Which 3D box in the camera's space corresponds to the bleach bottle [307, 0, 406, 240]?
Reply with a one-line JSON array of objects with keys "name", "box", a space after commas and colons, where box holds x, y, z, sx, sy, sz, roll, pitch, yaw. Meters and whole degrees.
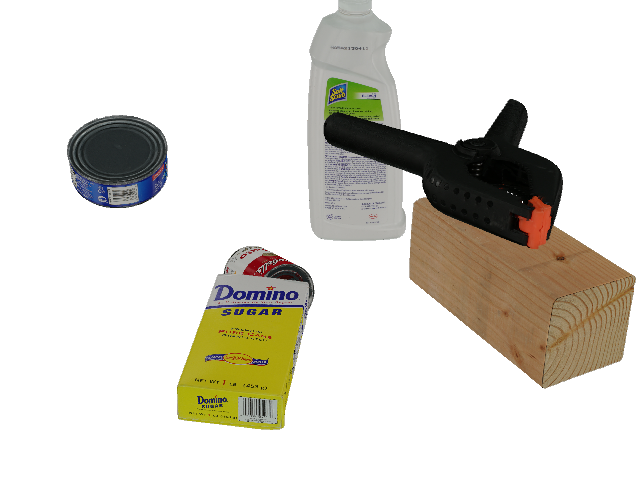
[{"name": "bleach bottle", "box": [0.039, -0.122, 1.040, 0.102, 0.251, 0.068, -2, 31, -5]}]

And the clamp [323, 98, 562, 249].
[{"name": "clamp", "box": [0.096, -0.053, 0.745, 0.164, 0.036, 0.210, -4, 28, -9]}]

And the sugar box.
[{"name": "sugar box", "box": [-0.066, 0.096, 0.972, 0.093, 0.048, 0.176, 6, 34, 3]}]

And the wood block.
[{"name": "wood block", "box": [0.175, 0.033, 0.971, 0.090, 0.090, 0.206, -14, 31, -25]}]

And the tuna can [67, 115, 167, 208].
[{"name": "tuna can", "box": [-0.176, -0.069, 0.931, 0.086, 0.086, 0.034, 0, -42, -5]}]

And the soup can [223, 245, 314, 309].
[{"name": "soup can", "box": [-0.059, 0.048, 1.189, 0.068, 0.068, 0.102, 0, 12, -27]}]
